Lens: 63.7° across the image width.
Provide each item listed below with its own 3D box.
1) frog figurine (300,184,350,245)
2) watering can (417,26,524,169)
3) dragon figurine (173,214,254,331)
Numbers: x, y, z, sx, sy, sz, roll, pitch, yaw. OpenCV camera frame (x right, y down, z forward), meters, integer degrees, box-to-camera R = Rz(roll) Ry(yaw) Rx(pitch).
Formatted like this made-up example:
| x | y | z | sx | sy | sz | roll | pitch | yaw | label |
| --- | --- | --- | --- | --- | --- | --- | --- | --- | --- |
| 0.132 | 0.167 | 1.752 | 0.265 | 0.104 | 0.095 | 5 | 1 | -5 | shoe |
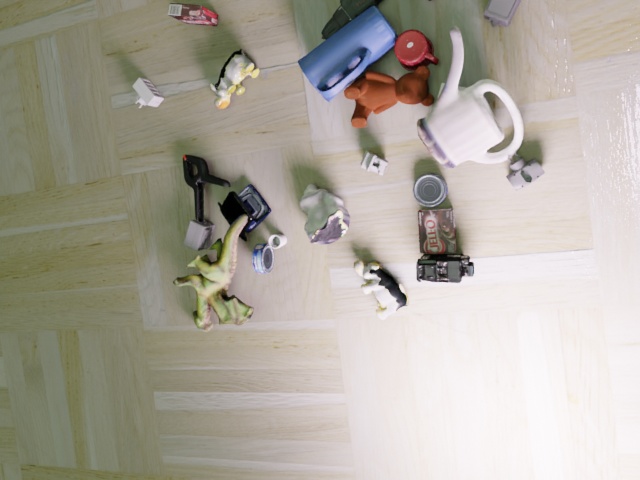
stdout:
| x | y | z | sx | sy | sz | roll | pitch | yaw | label |
| --- | --- | --- | --- | --- | --- | --- | --- | --- | --- |
| 0.004 | -0.070 | 1.400 | 0.135 | 0.122 | 0.163 | -59 | 40 | 24 | frog figurine |
| 0.324 | -0.301 | 1.200 | 0.222 | 0.106 | 0.343 | -31 | 115 | 25 | watering can |
| -0.272 | 0.130 | 1.489 | 0.404 | 0.124 | 0.243 | -41 | 84 | 32 | dragon figurine |
